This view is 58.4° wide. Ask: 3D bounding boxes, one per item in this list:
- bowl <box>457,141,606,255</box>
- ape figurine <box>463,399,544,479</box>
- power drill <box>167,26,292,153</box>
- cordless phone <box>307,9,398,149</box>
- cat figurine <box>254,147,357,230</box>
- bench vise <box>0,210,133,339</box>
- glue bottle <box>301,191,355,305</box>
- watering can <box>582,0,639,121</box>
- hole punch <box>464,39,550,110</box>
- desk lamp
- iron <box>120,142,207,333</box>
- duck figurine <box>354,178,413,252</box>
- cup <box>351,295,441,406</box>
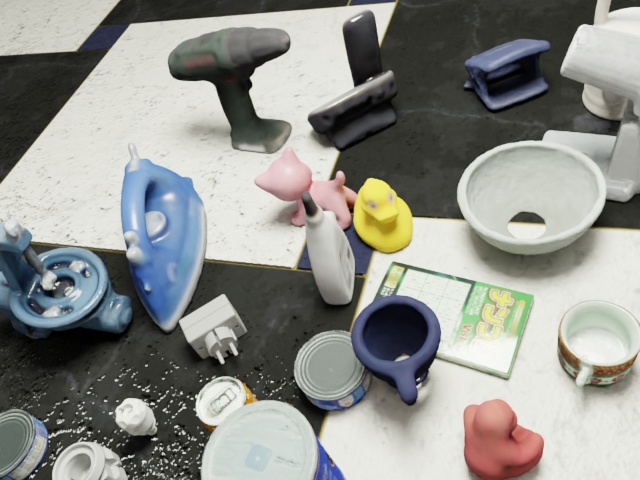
[{"bbox_3d":[0.255,-0.040,0.700,0.167,0.075,0.167,-9,50,11],"label":"bowl"},{"bbox_3d":[0.165,0.180,0.536,0.076,0.092,0.077,-36,50,-12],"label":"ape figurine"},{"bbox_3d":[-0.120,-0.239,0.898,0.228,0.209,0.076,10,56,25],"label":"power drill"},{"bbox_3d":[0.039,-0.247,0.868,0.147,0.185,0.094,-31,49,-8],"label":"cordless phone"},{"bbox_3d":[-0.019,-0.076,0.791,0.127,0.118,0.067,4,53,22],"label":"cat figurine"},{"bbox_3d":[-0.375,0.058,0.729,0.207,0.220,0.121,-14,49,7],"label":"bench vise"},{"bbox_3d":[0.006,0.002,0.680,0.037,0.173,0.078,-3,51,16],"label":"glue bottle"},{"bbox_3d":[0.406,-0.257,0.749,0.100,0.194,0.173,2,52,20],"label":"watering can"},{"bbox_3d":[0.279,-0.267,0.868,0.108,0.091,0.101,-21,48,0],"label":"hole punch"},{"bbox_3d":[0.357,-0.147,0.661,0.202,0.214,0.118,12,57,26],"label":"desk lamp"},{"bbox_3d":[-0.235,-0.013,0.794,0.118,0.142,0.258,-17,49,4],"label":"iron"},{"bbox_3d":[0.077,-0.046,0.755,0.077,0.086,0.104,-25,48,-3],"label":"duck figurine"},{"bbox_3d":[0.088,0.129,0.601,0.091,0.095,0.117,-15,49,6],"label":"cup"}]
